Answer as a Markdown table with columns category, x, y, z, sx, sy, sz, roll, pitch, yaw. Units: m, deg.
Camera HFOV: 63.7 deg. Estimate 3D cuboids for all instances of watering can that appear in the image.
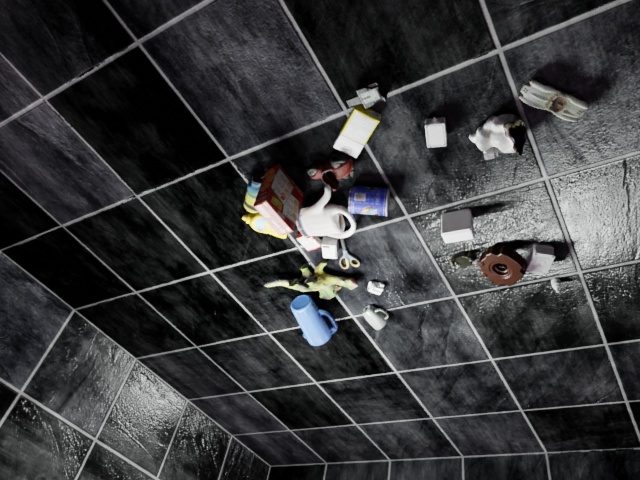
| category | x | y | z | sx | sy | sz | roll | pitch | yaw |
| --- | --- | --- | --- | --- | --- | --- | --- | --- | --- |
| watering can | 0.006 | -0.098 | 1.938 | 0.224 | 0.106 | 0.341 | -7 | 147 | 20 |

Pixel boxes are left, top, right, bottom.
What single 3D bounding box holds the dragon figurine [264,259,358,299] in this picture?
| category | x | y | z | sx | sy | sz | roll | pitch | yaw |
| --- | --- | --- | --- | --- | --- | --- | --- | --- | --- |
| dragon figurine | -0.021 | 0.208 | 2.276 | 0.407 | 0.125 | 0.239 | -14 | 137 | 31 |

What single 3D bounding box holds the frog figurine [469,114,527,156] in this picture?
| category | x | y | z | sx | sy | sz | roll | pitch | yaw |
| --- | --- | --- | --- | --- | --- | --- | --- | --- | --- |
| frog figurine | 0.558 | -0.328 | 1.613 | 0.136 | 0.124 | 0.160 | 33 | 169 | -30 |
